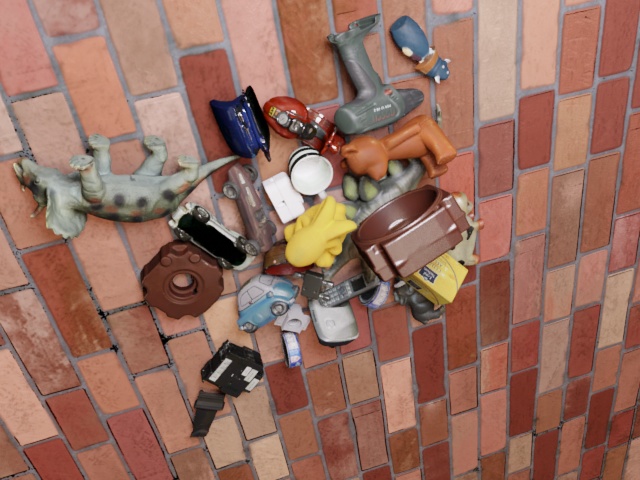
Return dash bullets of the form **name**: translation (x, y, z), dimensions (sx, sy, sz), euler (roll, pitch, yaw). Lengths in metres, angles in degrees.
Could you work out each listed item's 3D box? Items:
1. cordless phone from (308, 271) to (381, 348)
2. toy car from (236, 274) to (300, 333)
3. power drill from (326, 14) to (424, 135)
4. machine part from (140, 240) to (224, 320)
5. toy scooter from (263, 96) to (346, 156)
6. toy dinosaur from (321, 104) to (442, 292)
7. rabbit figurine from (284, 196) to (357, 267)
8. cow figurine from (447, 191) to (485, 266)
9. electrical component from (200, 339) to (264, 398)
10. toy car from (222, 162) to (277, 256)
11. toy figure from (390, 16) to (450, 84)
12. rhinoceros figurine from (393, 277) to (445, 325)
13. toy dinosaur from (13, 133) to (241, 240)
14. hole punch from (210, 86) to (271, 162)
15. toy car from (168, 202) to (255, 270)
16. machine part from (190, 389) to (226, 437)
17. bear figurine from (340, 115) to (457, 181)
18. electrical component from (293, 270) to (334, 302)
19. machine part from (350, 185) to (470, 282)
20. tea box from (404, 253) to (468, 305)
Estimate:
- **cordless phone**: translation (0.071, 0.156, 1.239), dimensions (0.184, 0.147, 0.088), euler (-29, 141, 14)
- **toy car**: translation (-0.131, 0.130, 1.211), dimensions (0.162, 0.109, 0.103), euler (-32, 99, 15)
- **power drill**: translation (0.103, -0.317, 1.033), dimensions (0.232, 0.086, 0.207), euler (-37, 124, -30)
- **machine part**: translation (-0.294, 0.089, 1.158), dimensions (0.179, 0.056, 0.179), euler (-7, 120, -13)
- **toy scooter**: translation (-0.021, -0.211, 1.035), dimensions (0.184, 0.135, 0.075), euler (22, 110, -24)
- **toy dinosaur**: translation (0.135, -0.073, 1.175), dimensions (0.198, 0.105, 0.471), euler (38, 97, -26)
- **rabbit figurine**: translation (-0.002, -0.003, 1.060), dimensions (0.162, 0.173, 0.122), euler (-38, 91, 31)
- **cow figurine**: translation (0.317, -0.024, 1.268), dimensions (0.127, 0.086, 0.194), euler (-13, 121, -17)
- **electrical component**: translation (-0.204, 0.315, 1.303), dimensions (0.134, 0.058, 0.115), euler (35, 105, -29)
- **toy car**: translation (-0.138, -0.062, 1.101), dimensions (0.053, 0.089, 0.201), euler (4, 125, 29)
- **toy figure**: translation (0.201, -0.372, 1.061), dimensions (0.064, 0.058, 0.154), euler (-46, 122, 8)
- **rhinoceros figurine**: translation (0.237, 0.129, 1.333), dimensions (0.112, 0.073, 0.190), euler (-27, 124, 11)
- **toy dinosaur**: translation (-0.354, -0.092, 1.016), dimensions (0.405, 0.131, 0.192), euler (2, 133, -25)
- **hole punch**: translation (-0.150, -0.216, 1.010), dimensions (0.092, 0.116, 0.142), euler (-17, 120, 2)
- **toy car**: translation (-0.224, -0.005, 1.130), dimensions (0.073, 0.056, 0.201), euler (-43, 119, 16)
- **machine part**: translation (-0.288, 0.438, 1.355), dimensions (0.084, 0.039, 0.138), euler (12, 111, -28)
- **bear figurine**: translation (0.143, -0.160, 1.038), dimensions (0.196, 0.120, 0.132), euler (-26, 77, -7)
- **electrical component**: translation (-0.018, 0.101, 1.186), dimensions (0.094, 0.021, 0.063), euler (17, 115, 4)
- **machine part**: translation (0.168, -0.020, 1.043), dimensions (0.201, 0.201, 0.087), euler (-34, 107, 1)
- **tea box**: translation (0.246, 0.064, 1.248), dimensions (0.169, 0.068, 0.098), euler (36, 68, -9)
